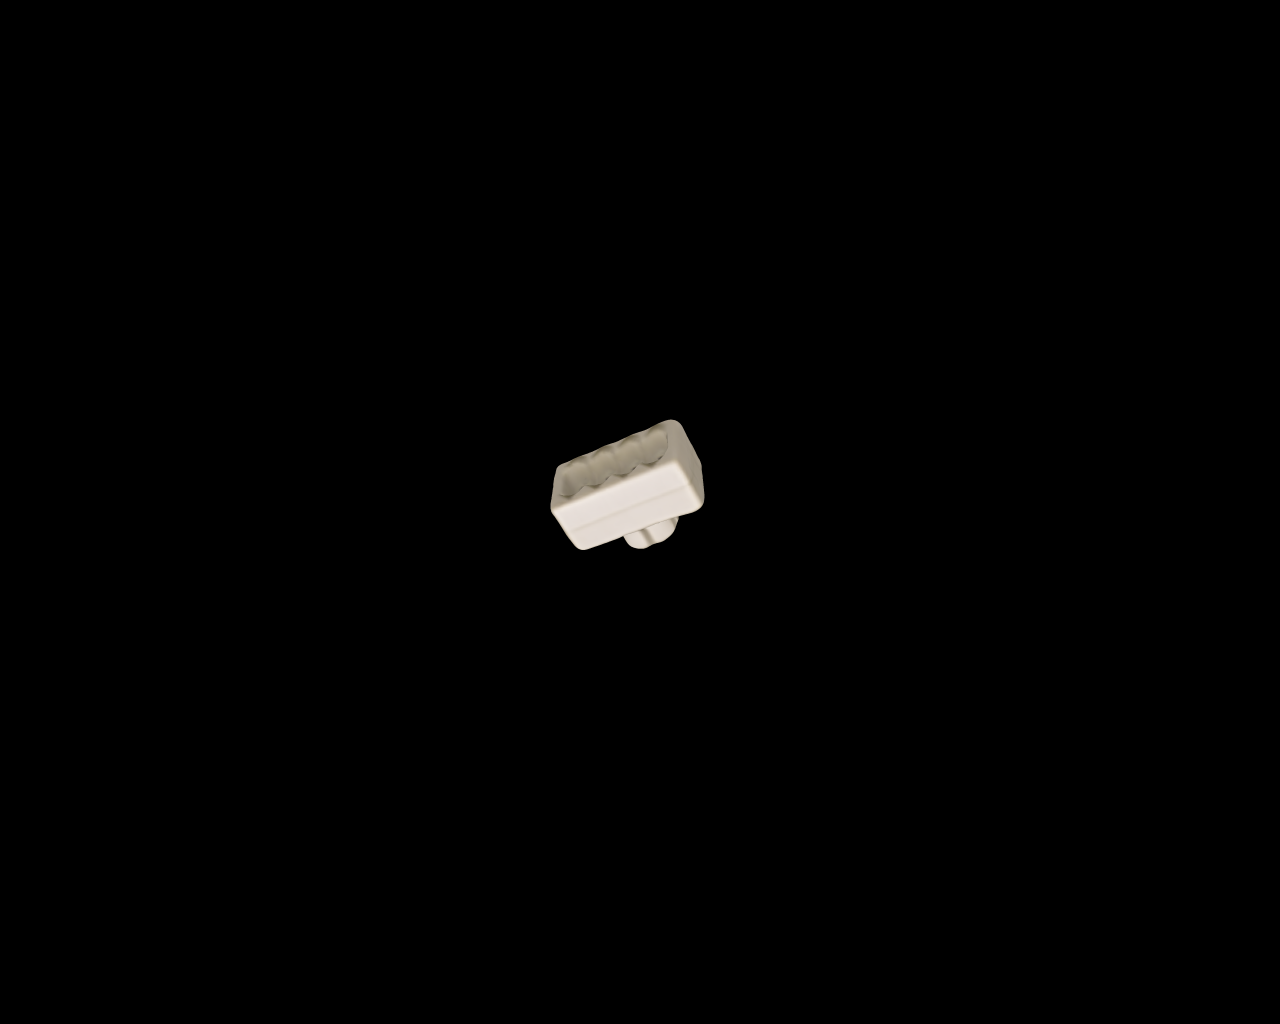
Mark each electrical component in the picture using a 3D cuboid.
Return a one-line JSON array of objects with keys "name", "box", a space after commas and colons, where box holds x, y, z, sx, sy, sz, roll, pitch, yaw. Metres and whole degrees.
[{"name": "electrical component", "box": [0.001, -0.003, 0.650, 0.083, 0.075, 0.047, -21, 34, 15]}]
